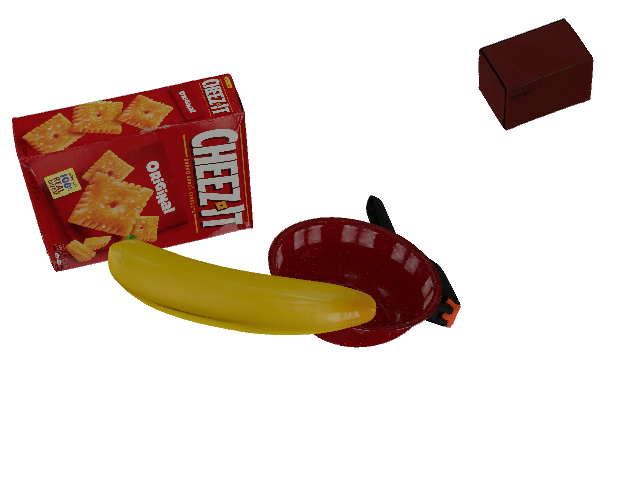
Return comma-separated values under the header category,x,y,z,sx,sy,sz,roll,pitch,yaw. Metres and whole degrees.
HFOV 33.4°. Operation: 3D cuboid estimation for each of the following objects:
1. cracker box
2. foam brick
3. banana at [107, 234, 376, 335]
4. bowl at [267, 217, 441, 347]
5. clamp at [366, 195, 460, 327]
category,x,y,z,sx,sy,sz,roll,pitch,yaw
cracker box,-0.179,-0.063,1.056,0.213,0.072,0.164,-13,-41,-10
foam brick,0.175,-0.135,0.868,0.078,0.051,0.053,-20,-34,-5
banana,-0.065,0.027,0.673,0.198,0.037,0.069,16,33,26
bowl,0.026,0.047,0.978,0.162,0.055,0.162,10,35,-7
clamp,0.069,0.030,1.232,0.164,0.036,0.210,-19,50,-38
